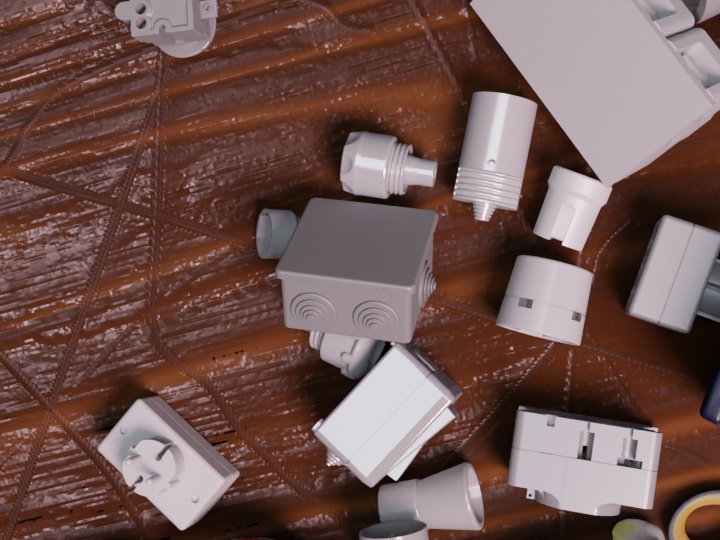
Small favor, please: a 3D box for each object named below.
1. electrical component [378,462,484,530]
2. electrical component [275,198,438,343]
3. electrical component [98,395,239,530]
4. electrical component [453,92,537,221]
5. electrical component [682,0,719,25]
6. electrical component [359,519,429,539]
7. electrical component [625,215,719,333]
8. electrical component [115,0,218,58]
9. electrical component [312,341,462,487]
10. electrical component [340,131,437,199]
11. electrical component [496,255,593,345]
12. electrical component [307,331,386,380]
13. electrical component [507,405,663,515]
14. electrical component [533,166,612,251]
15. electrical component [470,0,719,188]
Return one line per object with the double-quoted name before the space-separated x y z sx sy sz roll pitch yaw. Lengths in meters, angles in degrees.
"electrical component" 0.045 0.154 0.709 0.065 0.044 0.044 -13 85 15
"electrical component" 0.000 0.000 0.697 0.100 0.099 0.048 7 127 11
"electrical component" -0.136 0.131 0.726 0.083 0.076 0.047 41 95 10
"electrical component" 0.088 -0.072 0.709 0.043 0.043 0.081 11 90 11
"electrical component" 0.220 -0.213 0.661 0.060 0.108 0.108 -19 84 3
"electrical component" 0.026 0.202 0.673 0.043 0.043 0.081 -8 90 10
"electrical component" 0.216 0.010 0.679 0.077 0.047 0.065 20 91 11
"electrical component" -0.128 -0.175 0.749 0.066 0.055 0.048 -4 87 10
"electrical component" 0.018 0.100 0.705 0.061 0.062 0.096 43 96 10
"electrical component" 0.020 -0.069 0.722 0.062 0.043 0.043 9 89 10
"electrical component" 0.120 0.019 0.694 0.055 0.055 0.047 14 86 11
"electrical component" -0.015 0.042 0.724 0.062 0.048 0.048 25 92 18
"electrical component" 0.142 0.122 0.686 0.089 0.050 0.055 8 88 11
"electrical component" 0.137 -0.040 0.701 0.040 0.040 0.046 22 98 11
"electrical component" 0.156 -0.142 0.676 0.150 0.062 0.089 55 134 8
